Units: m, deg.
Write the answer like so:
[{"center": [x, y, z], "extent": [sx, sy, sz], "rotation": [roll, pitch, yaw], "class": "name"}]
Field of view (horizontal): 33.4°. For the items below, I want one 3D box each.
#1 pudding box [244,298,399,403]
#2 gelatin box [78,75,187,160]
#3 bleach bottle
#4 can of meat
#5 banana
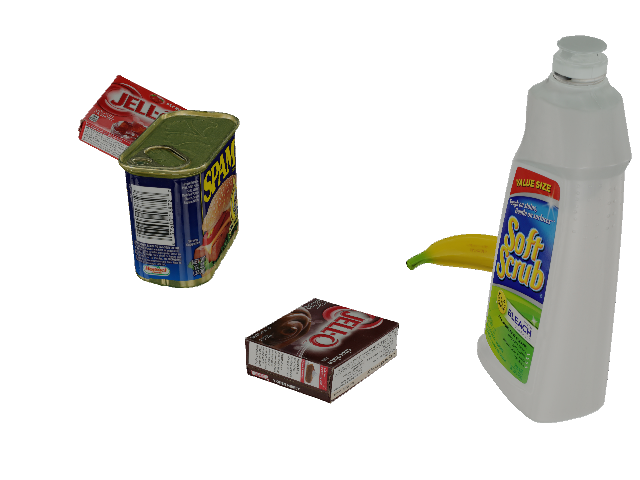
[{"center": [0.002, 0.093, 0.922], "extent": [0.090, 0.039, 0.113], "rotation": [14, 25, 30], "class": "pudding box"}, {"center": [-0.159, -0.101, 0.950], "extent": [0.089, 0.073, 0.030], "rotation": [28, -45, -2], "class": "gelatin box"}, {"center": [0.150, -0.009, 0.682], "extent": [0.068, 0.251, 0.103], "rotation": [-11, 32, -14], "class": "bleach bottle"}, {"center": [-0.088, -0.028, 0.698], "extent": [0.057, 0.084, 0.102], "rotation": [5, 27, 11], "class": "can of meat"}, {"center": [0.188, 0.030, 1.059], "extent": [0.198, 0.069, 0.037], "rotation": [14, -32, 26], "class": "banana"}]
